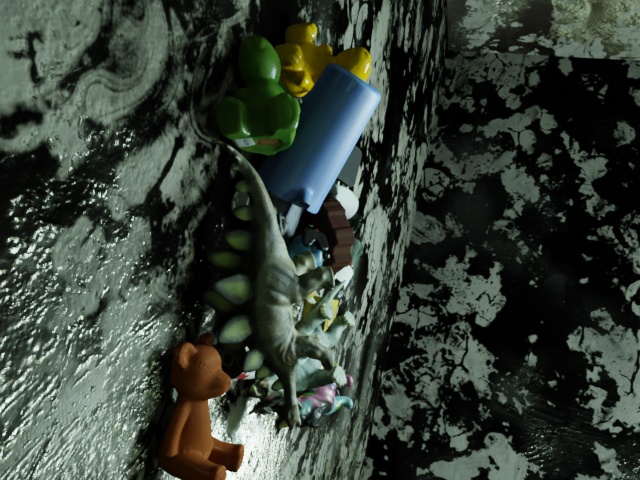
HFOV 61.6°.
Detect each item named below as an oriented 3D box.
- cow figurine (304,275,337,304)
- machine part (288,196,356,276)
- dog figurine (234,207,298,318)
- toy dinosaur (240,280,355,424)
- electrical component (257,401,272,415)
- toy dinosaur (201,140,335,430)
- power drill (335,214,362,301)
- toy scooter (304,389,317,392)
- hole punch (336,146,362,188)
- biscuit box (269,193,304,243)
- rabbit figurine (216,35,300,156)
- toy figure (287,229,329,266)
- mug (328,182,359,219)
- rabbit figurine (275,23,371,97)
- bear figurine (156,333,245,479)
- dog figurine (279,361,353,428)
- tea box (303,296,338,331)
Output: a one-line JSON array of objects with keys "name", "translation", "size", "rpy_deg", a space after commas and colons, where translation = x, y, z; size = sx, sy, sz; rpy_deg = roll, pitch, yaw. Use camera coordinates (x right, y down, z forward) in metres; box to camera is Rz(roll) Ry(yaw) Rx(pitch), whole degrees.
[{"name": "cow figurine", "translation": [-0.018, 0.095, 1.252], "size": [0.167, 0.098, 0.068], "rpy_deg": [-59, 159, -52]}, {"name": "machine part", "translation": [-0.002, -0.003, 1.129], "size": [0.056, 0.180, 0.179], "rpy_deg": [-4, 105, -38]}, {"name": "dog figurine", "translation": [-0.113, 0.047, 0.949], "size": [0.172, 0.121, 0.190], "rpy_deg": [-63, 142, -55]}, {"name": "toy dinosaur", "translation": [-0.034, 0.236, 1.153], "size": [0.131, 0.192, 0.405], "rpy_deg": [55, 24, -12]}, {"name": "electrical component", "translation": [-0.116, 0.358, 1.198], "size": [0.094, 0.021, 0.063], "rpy_deg": [70, 34, -59]}, {"name": "toy dinosaur", "translation": [-0.082, 0.076, 0.859], "size": [0.105, 0.198, 0.470], "rpy_deg": [-1, -85, 63]}, {"name": "power drill", "translation": [0.074, 0.038, 1.553], "size": [0.232, 0.086, 0.207], "rpy_deg": [-63, 152, -50]}, {"name": "toy scooter", "translation": [-0.052, 0.291, 1.279], "size": [0.183, 0.075, 0.135], "rpy_deg": [40, 47, -63]}, {"name": "hole punch", "translation": [0.026, -0.189, 1.293], "size": [0.115, 0.092, 0.142], "rpy_deg": [32, 67, -38]}, {"name": "biscuit box", "translation": [-0.059, -0.091, 1.078], "size": [0.062, 0.059, 0.203], "rpy_deg": [78, 27, -48]}, {"name": "rabbit figurine", "translation": [-0.082, -0.229, 0.846], "size": [0.159, 0.121, 0.170], "rpy_deg": [30, 55, -76]}, {"name": "toy figure", "translation": [-0.042, 0.048, 1.069], "size": [0.180, 0.082, 0.089], "rpy_deg": [-56, 175, 39]}, {"name": "mug", "translation": [0.048, -0.115, 1.387], "size": [0.107, 0.081, 0.109], "rpy_deg": [27, 77, -63]}, {"name": "rabbit figurine", "translation": [0.012, -0.310, 1.002], "size": [0.122, 0.173, 0.162], "rpy_deg": [-68, 155, -46]}, {"name": "bear figurine", "translation": [-0.168, 0.247, 0.795], "size": [0.120, 0.132, 0.195], "rpy_deg": [12, 93, -78]}, {"name": "dog figurine", "translation": [-0.027, 0.403, 1.397], "size": [0.219, 0.192, 0.108], "rpy_deg": [-11, 118, -36]}, {"name": "tea box", "translation": [-0.007, 0.232, 1.407], "size": [0.098, 0.068, 0.169], "rpy_deg": [37, 63, -72]}]
